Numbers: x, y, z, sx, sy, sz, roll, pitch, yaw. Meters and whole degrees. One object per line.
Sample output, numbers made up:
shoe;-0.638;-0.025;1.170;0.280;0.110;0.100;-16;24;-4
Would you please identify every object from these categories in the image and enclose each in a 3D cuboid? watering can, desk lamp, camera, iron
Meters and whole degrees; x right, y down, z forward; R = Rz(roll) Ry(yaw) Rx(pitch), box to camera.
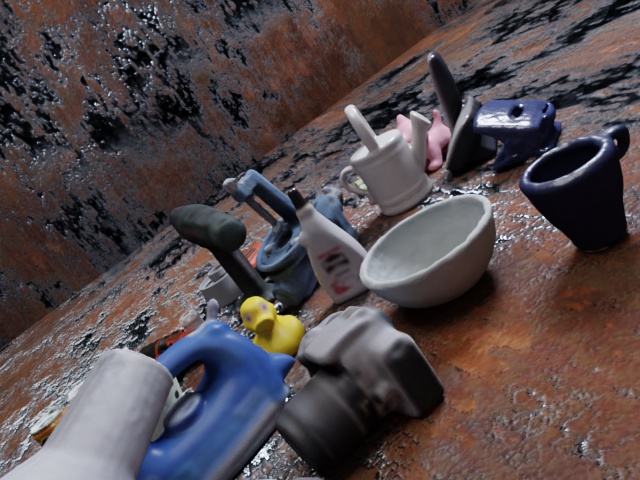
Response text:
watering can;0.108;-0.150;0.972;0.173;0.194;0.100;-37;17;-6
desk lamp;-0.123;0.198;0.411;0.117;0.214;0.203;-21;21;38
camera;0.015;0.132;0.530;0.137;0.101;0.142;-41;18;-21
iron;-0.150;0.190;0.613;0.118;0.141;0.259;-13;27;51

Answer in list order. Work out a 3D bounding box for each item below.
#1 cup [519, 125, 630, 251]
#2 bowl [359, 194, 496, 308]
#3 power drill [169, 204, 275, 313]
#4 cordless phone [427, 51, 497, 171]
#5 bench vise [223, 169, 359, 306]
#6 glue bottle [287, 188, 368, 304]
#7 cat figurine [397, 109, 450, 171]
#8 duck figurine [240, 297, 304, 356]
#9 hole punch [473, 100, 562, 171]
cup;0.263;-0.046;0.554;0.118;0.095;0.091;-37;17;-7
bowl;0.132;0.024;0.648;0.167;0.075;0.167;-32;17;11
power drill;-0.165;0.026;0.983;0.076;0.209;0.229;-42;18;-24
cordless phone;0.219;-0.220;0.967;0.094;0.185;0.147;-27;18;25
bench vise;-0.052;-0.033;0.910;0.121;0.220;0.208;-23;20;34
glue bottle;0.007;0.003;0.776;0.078;0.173;0.037;-31;17;13
cat figurine;0.190;-0.190;1.059;0.128;0.118;0.067;-41;18;-20
duck figurine;-0.074;0.114;0.780;0.077;0.086;0.104;-37;17;-6
hole punch;0.295;-0.173;0.853;0.100;0.091;0.109;-20;22;41
